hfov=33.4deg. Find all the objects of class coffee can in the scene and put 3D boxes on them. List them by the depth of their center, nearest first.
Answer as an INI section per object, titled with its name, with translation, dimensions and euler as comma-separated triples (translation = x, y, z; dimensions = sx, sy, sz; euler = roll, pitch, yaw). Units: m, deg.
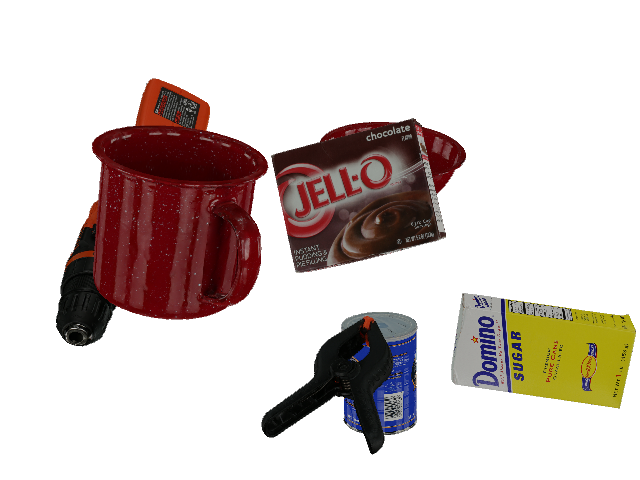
[coffee can]
translation = 0.081, 0.180, 1.456
dimensions = 0.103, 0.140, 0.103
euler = -2, 16, 0

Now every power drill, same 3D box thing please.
[power drill]
translation = -0.158, -0.025, 0.872
dimensions = 0.057, 0.188, 0.184
euler = 24, 31, -17

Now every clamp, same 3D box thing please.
[clamp]
translation = 0.032, 0.141, 1.040
dimensions = 0.120, 0.039, 0.171
euler = 16, 46, 25

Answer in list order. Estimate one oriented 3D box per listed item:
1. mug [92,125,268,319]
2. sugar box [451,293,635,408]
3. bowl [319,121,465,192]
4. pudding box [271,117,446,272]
[mug]
translation = -0.071, -0.005, 0.571
dimensions = 0.093, 0.081, 0.117
euler = -12, 31, -43
[sugar box]
translation = 0.228, 0.114, 1.109
dimensions = 0.176, 0.093, 0.048
euler = 6, 21, 4
[bowl]
translation = 0.077, -0.079, 1.184
dimensions = 0.162, 0.055, 0.162
euler = 3, 27, -2
[pudding box]
translation = 0.028, -0.031, 0.780
dimensions = 0.113, 0.090, 0.039
euler = -13, -4, 13
